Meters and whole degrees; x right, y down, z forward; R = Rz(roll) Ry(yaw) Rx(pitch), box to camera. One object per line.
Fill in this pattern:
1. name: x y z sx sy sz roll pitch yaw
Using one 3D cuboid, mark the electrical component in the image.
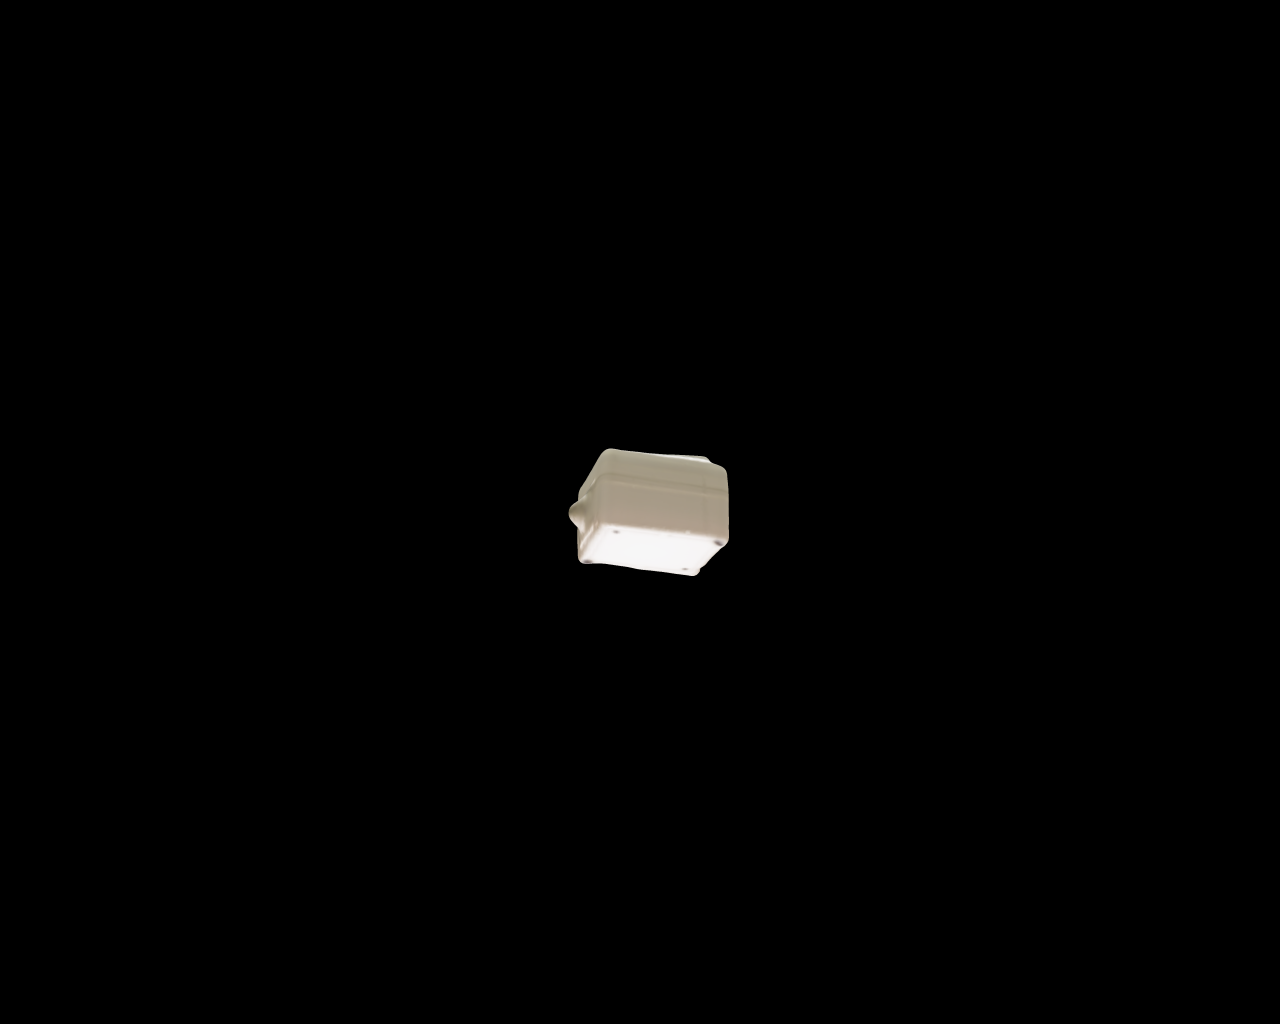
1. electrical component: 0.001 -0.003 0.650 0.096 0.061 0.061 8 -28 -16
